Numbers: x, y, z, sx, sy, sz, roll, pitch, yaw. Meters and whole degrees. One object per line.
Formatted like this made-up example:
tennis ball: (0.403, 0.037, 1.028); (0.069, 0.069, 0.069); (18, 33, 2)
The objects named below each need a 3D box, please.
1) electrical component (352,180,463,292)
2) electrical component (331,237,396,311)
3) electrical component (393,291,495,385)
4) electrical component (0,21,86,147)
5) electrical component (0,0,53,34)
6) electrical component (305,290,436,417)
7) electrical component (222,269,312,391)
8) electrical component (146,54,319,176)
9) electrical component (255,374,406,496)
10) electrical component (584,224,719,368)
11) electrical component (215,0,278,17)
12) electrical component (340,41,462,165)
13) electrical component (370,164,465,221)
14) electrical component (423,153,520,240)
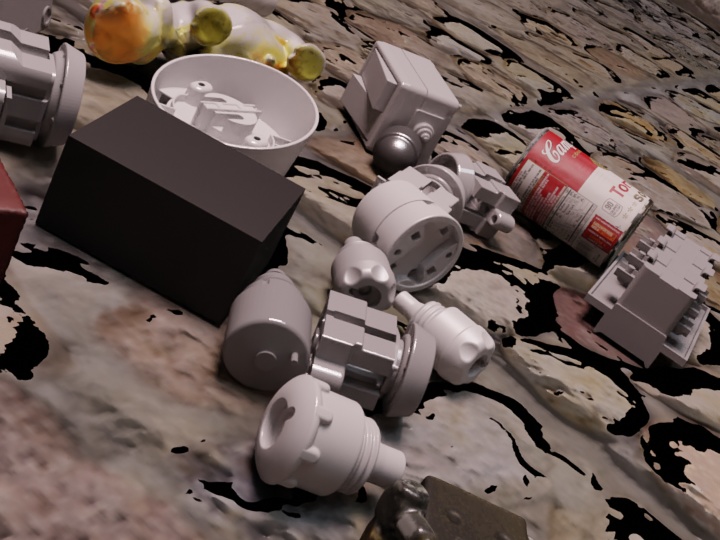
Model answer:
electrical component: (0.027, -0.022, 0.656); (0.055, 0.055, 0.047); (7, 30, -39)
electrical component: (0.000, 0.000, 0.610); (0.035, 0.035, 0.061); (20, 25, -19)
electrical component: (0.043, 0.034, 0.593); (0.061, 0.035, 0.035); (41, 28, 27)
electrical component: (-0.182, -0.098, 0.575); (0.057, 0.058, 0.078); (12, 31, -27)
electrical component: (-0.218, -0.181, 0.641); (0.048, 0.099, 0.099); (16, 26, 2)
electrical component: (0.004, 0.044, 0.526); (0.055, 0.048, 0.066); (18, 28, -6)
electrical component: (-0.043, 0.024, 0.517); (0.040, 0.040, 0.078); (23, 27, -13)
electrical component: (-0.082, -0.086, 0.646); (0.099, 0.064, 0.099); (23, 27, -13)
electrical component: (-0.010, 0.075, 0.456); (0.062, 0.048, 0.048); (25, 26, -24)
electrical component: (0.215, 0.014, 0.769); (0.079, 0.063, 0.121); (36, 26, 12)
electrical component: (-0.100, -0.244, 0.940); (0.046, 0.040, 0.040); (2, 37, -34)
electrical component: (0.030, -0.126, 0.833); (0.061, 0.061, 0.096); (16, 29, -26)
electrical component: (0.041, -0.043, 0.715); (0.066, 0.048, 0.055); (35, 34, 12)
electrical component: (0.077, -0.056, 0.776); (0.055, 0.048, 0.066); (20, 27, -35)
